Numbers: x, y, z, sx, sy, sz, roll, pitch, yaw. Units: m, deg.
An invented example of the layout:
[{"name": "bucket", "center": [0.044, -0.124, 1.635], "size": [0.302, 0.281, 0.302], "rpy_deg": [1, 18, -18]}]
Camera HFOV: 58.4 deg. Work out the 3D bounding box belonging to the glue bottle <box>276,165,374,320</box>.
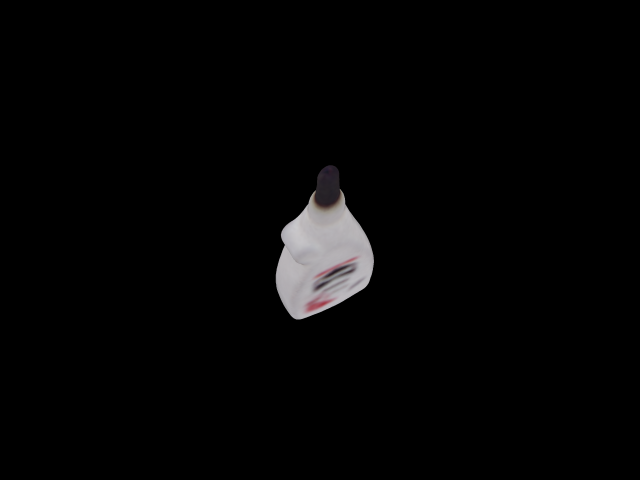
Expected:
[{"name": "glue bottle", "center": [0.004, 0.001, 0.400], "size": [0.078, 0.173, 0.037], "rpy_deg": [-29, 66, -14]}]
